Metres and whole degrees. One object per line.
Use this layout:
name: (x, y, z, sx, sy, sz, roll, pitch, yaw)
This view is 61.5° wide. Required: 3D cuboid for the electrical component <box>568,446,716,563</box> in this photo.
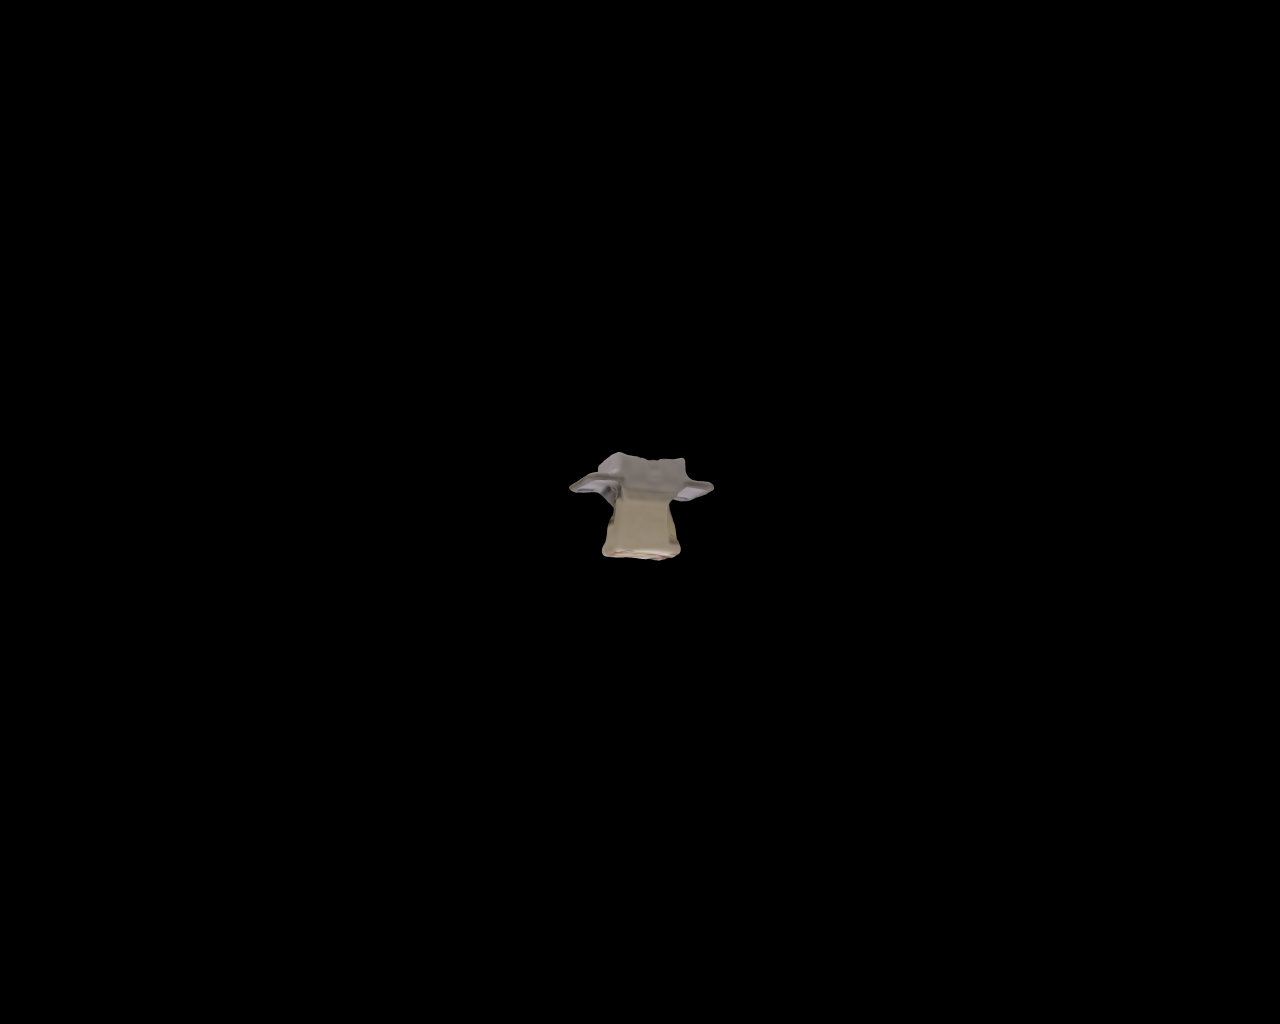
electrical component: (0.001, -0.003, 0.650, 0.081, 0.063, 0.042, 4, -11, -20)
